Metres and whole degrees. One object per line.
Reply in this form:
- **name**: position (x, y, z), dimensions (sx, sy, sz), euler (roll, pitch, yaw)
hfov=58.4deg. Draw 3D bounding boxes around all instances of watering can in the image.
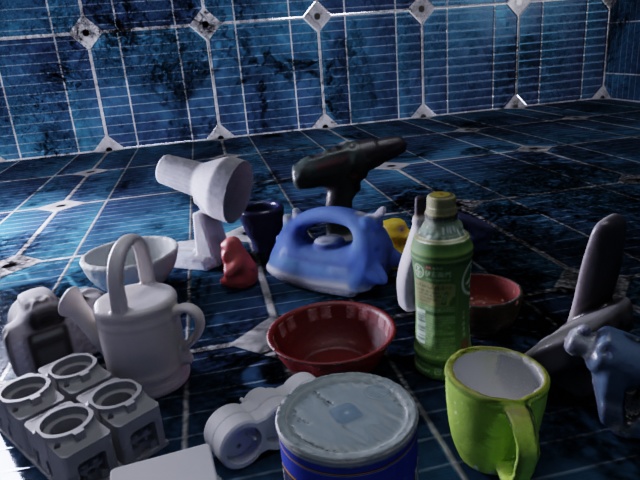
- **watering can**: position (-0.230, 0.088, 0.697), dimensions (0.173, 0.194, 0.100), euler (-8, 20, -11)

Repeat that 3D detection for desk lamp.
- **desk lamp**: position (-0.224, -0.056, 1.083), dimensions (0.202, 0.214, 0.118), euler (2, 20, 19)

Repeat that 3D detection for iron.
- **iron**: position (0.009, 0.003, 0.969), dimensions (0.257, 0.141, 0.119), euler (6, 22, 28)

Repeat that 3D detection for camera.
- **camera**: position (-0.379, 0.110, 0.814), dimensions (0.143, 0.101, 0.136), euler (-19, 24, -36)

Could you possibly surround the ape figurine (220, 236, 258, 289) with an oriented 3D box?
- **ape figurine**: position (-0.147, 0.037, 0.984), dimensions (0.076, 0.092, 0.078), euler (0, 20, 14)

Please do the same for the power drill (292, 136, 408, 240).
- **power drill**: position (0.063, -0.096, 1.141), dimensions (0.229, 0.208, 0.075), euler (-5, 19, -2)

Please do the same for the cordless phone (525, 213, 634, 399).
- **cordless phone**: position (0.295, 0.068, 0.650), dimensions (0.148, 0.185, 0.093), euler (-21, 25, -39)

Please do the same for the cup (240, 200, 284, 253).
- **cup**: position (-0.123, -0.026, 1.154), dimensions (0.092, 0.095, 0.117), euler (-21, 25, -39)

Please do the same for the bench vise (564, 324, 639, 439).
- **bench vise**: position (0.345, 0.089, 0.524), dimensions (0.207, 0.220, 0.121), euler (-3, 19, 5)

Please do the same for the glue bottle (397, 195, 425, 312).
- **glue bottle**: position (0.150, 0.018, 0.845), dimensions (0.078, 0.173, 0.037), euler (-10, 20, -14)

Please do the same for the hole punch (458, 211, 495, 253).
- **hole punch**: position (0.262, -0.026, 1.073), dimensions (0.101, 0.091, 0.108), euler (-13, 21, -22)

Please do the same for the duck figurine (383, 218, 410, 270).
- **duck figurine**: position (0.129, 0.002, 1.030), dimensions (0.104, 0.086, 0.078), euler (2, 20, 19)

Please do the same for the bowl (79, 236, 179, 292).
- **bowl**: position (-0.328, 0.052, 1.007), dimensions (0.167, 0.075, 0.167), euler (-4, 19, 2)
